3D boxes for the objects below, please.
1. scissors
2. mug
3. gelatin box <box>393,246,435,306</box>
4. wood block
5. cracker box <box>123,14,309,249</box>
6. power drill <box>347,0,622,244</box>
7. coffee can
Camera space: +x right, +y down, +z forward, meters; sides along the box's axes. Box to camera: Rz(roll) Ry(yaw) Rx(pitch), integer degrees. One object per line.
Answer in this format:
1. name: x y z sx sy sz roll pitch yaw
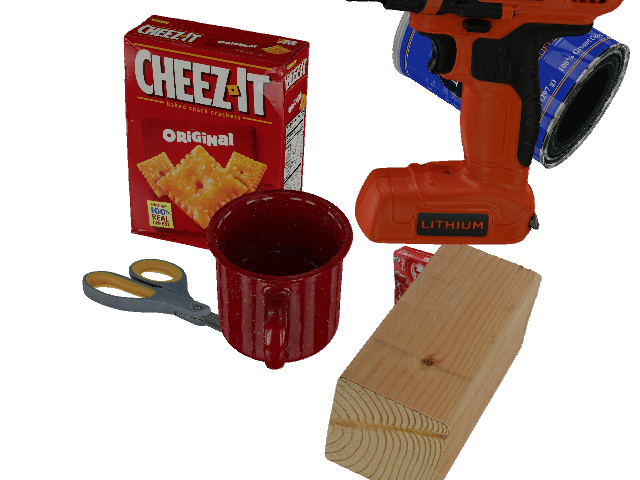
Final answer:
1. scissors: -0.099 0.051 0.883 0.202 0.016 0.096 13 24 17
2. mug: -0.027 0.033 0.690 0.093 0.081 0.117 0 39 -2
3. gelatin box: 0.130 0.058 1.366 0.073 0.089 0.030 18 34 36
4. wood block: 0.094 0.097 0.852 0.091 0.090 0.205 22 39 19
5. cracker box: -0.102 -0.094 1.030 0.164 0.214 0.072 12 32 14
6. power drill: 0.065 -0.087 0.590 0.184 0.188 0.057 2 35 -6
7. coffee can: 0.139 -0.133 0.787 0.140 0.103 0.102 37 16 22
